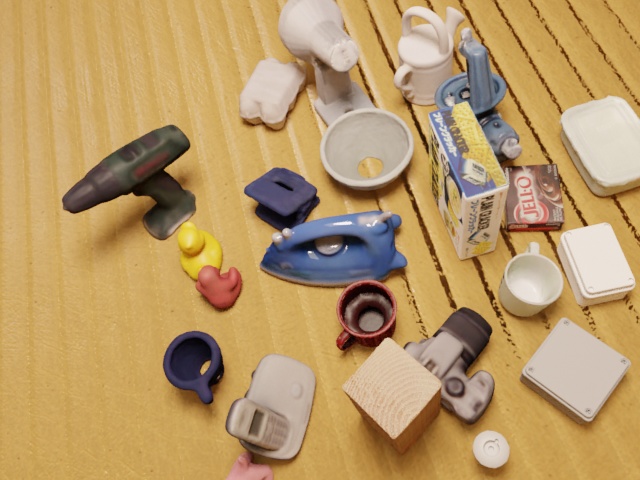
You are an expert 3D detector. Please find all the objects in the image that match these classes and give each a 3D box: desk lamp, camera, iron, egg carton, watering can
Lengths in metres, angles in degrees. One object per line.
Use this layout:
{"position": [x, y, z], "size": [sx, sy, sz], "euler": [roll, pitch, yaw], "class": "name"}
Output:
{"position": [0.024, -0.322, 1.053], "size": [0.118, 0.214, 0.203], "euler": [-31, 63, -4], "class": "desk lamp"}
{"position": [0.204, 0.174, 0.842], "size": [0.142, 0.101, 0.137], "euler": [37, 76, 24], "class": "camera"}
{"position": [0.009, 0.003, 0.939], "size": [0.258, 0.142, 0.118], "euler": [-8, 63, 7], "class": "iron"}
{"position": [-0.094, -0.295, 1.144], "size": [0.107, 0.069, 0.150], "euler": [17, 69, 18], "class": "egg carton"}
{"position": [0.195, -0.351, 1.044], "size": [0.100, 0.194, 0.173], "euler": [15, 69, 18], "class": "watering can"}

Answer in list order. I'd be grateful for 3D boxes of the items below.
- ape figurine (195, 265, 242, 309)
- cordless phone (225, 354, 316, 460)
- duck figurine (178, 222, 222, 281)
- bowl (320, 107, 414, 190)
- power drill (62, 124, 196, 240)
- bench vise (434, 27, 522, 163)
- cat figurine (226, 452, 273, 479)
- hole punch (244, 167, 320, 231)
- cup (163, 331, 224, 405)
{"position": [-0.177, 0.072, 0.971], "size": [0.077, 0.092, 0.076], "euler": [-4, 64, 9], "class": "ape figurine"}
{"position": [-0.074, 0.230, 0.821], "size": [0.094, 0.185, 0.147], "euler": [6, 66, 14], "class": "cordless phone"}
{"position": [-0.220, 0.016, 1.009], "size": [0.077, 0.086, 0.104], "euler": [-21, 62, 1], "class": "duck figurine"}
{"position": [0.086, -0.152, 1.037], "size": [0.167, 0.075, 0.167], "euler": [-4, 64, 9], "class": "bowl"}
{"position": [-0.309, -0.089, 1.008], "size": [0.075, 0.209, 0.230], "euler": [38, 77, 25], "class": "power drill"}
{"position": [0.280, -0.239, 0.959], "size": [0.121, 0.220, 0.207], "euler": [-43, 64, -10], "class": "bench vise"}
{"position": [-0.131, 0.363, 0.807], "size": [0.067, 0.118, 0.128], "euler": [23, 71, 21], "class": "cat figurine"}
{"position": [-0.068, -0.082, 1.024], "size": [0.108, 0.091, 0.101], "euler": [29, 73, 22], "class": "hole punch"}
{"position": [-0.183, 0.210, 0.903], "size": [0.091, 0.095, 0.117], "euler": [-28, 63, -3], "class": "cup"}
